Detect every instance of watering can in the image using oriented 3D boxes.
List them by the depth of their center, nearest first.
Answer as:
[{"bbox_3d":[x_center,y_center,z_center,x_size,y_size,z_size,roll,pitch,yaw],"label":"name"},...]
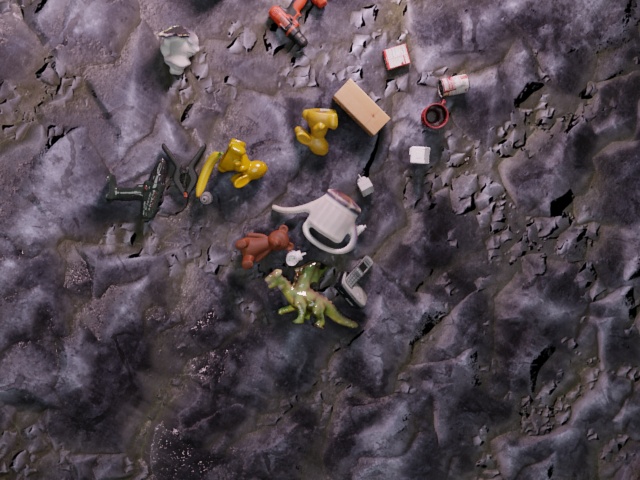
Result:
[{"bbox_3d":[0.006,-0.098,1.957,0.348,0.104,0.224,35,95,3],"label":"watering can"}]

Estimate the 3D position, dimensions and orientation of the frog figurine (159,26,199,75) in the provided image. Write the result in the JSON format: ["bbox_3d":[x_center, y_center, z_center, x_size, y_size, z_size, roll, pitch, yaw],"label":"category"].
[{"bbox_3d":[-0.505,-0.684,1.865,0.137,0.125,0.155,-9,136,-9],"label":"frog figurine"}]

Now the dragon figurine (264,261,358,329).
[{"bbox_3d":[-0.024,0.205,2.001,0.409,0.122,0.242,10,91,-18],"label":"dragon figurine"}]
